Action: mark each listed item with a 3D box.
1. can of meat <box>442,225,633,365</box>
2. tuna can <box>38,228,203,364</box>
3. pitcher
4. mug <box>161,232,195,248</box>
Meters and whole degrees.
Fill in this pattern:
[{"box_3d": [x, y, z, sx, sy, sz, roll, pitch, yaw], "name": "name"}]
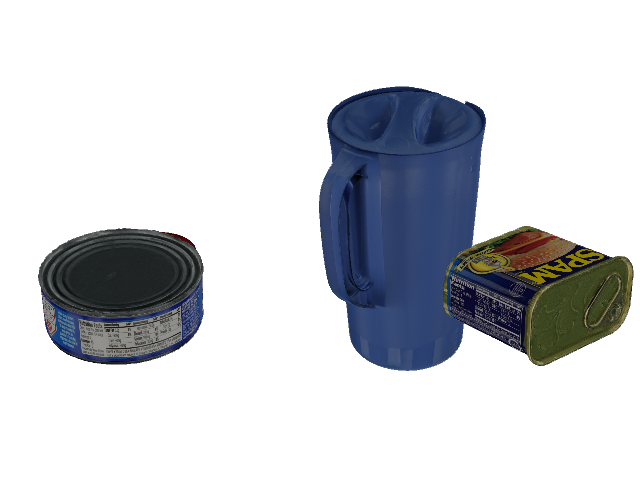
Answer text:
[{"box_3d": [0.146, 0.033, 0.726, 0.101, 0.057, 0.084, -18, 28, -33], "name": "can of meat"}, {"box_3d": [-0.105, 0.029, 0.568, 0.086, 0.034, 0.086, 1, 30, -1], "name": "tuna can"}, {"box_3d": [0.069, -0.002, 0.951, 0.149, 0.243, 0.145, -5, 32, -4], "name": "pitcher"}, {"box_3d": [-0.184, 0.055, 1.157, 0.093, 0.081, 0.117, 10, 33, 17], "name": "mug"}]
